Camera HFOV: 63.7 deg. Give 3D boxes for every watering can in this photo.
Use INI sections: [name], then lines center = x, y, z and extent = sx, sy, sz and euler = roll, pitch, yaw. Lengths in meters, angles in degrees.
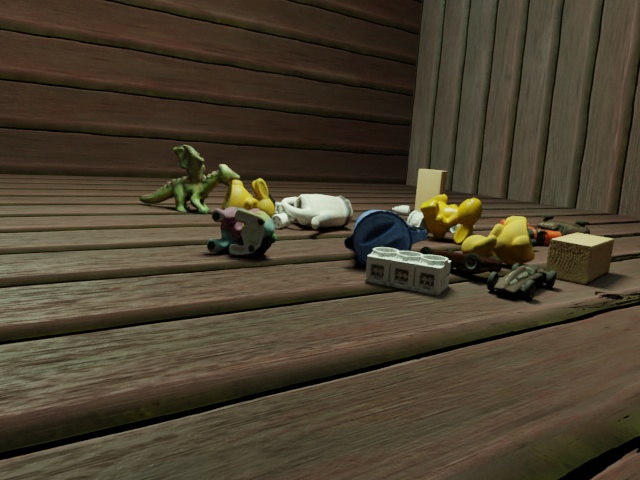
[watering can]
center = 0.005, -0.083, 1.646
extent = 0.224, 0.103, 0.352
euler = 2, 16, -22

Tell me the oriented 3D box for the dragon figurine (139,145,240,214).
[dragon figurine]
center = -0.481, -0.221, 1.846
extent = 0.411, 0.240, 0.123
euler = 9, 14, 16
